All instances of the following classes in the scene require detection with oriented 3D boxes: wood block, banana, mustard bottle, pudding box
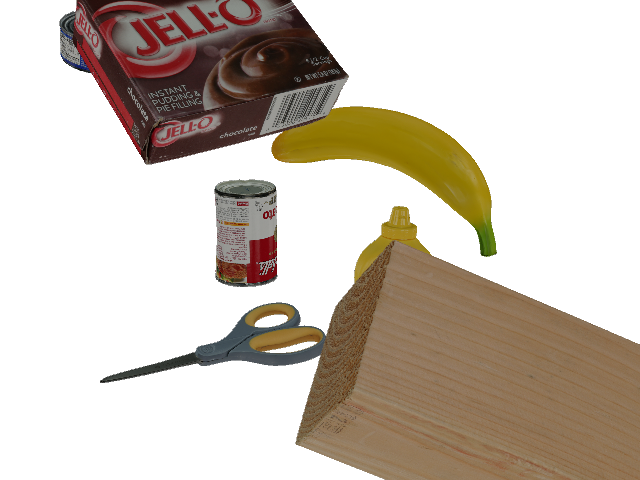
[{"bbox_3d":[0.104,0.092,0.561,0.206,0.090,0.090,23,-33,-9],"label":"wood block"},{"bbox_3d":[0.044,-0.057,0.737,0.198,0.070,0.037,28,16,34],"label":"banana"},{"bbox_3d":[0.087,0.055,1.240,0.096,0.192,0.058,0,14,-11],"label":"mustard bottle"},{"bbox_3d":[-0.057,-0.093,0.544,0.113,0.090,0.039,-17,-29,-33],"label":"pudding box"}]

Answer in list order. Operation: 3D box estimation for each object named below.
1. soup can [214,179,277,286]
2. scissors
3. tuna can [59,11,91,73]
[{"bbox_3d":[-0.081,-0.009,1.150,0.068,0.102,0.068,0,18,0],"label":"soup can"},{"bbox_3d":[-0.096,0.092,0.968,0.201,0.016,0.096,-4,29,-5],"label":"scissors"},{"bbox_3d":[-0.195,-0.183,0.979,0.086,0.034,0.086,6,31,-4],"label":"tuna can"}]
